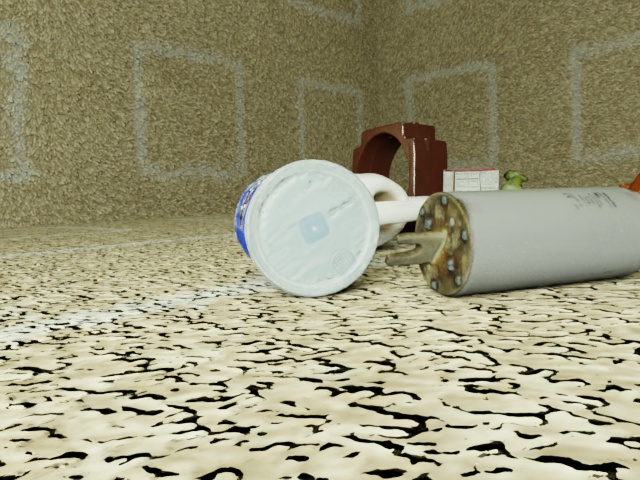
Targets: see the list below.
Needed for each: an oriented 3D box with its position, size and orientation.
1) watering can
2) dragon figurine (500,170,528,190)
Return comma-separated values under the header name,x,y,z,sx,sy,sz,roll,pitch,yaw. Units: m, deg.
name,x,y,z,sx,sy,sz,roll,pitch,yaw
watering can,0.002,-0.035,0.686,0.349,0.104,0.224,-8,6,-37
dragon figurine,0.406,-0.071,1.168,0.246,0.121,0.410,-28,20,-38
